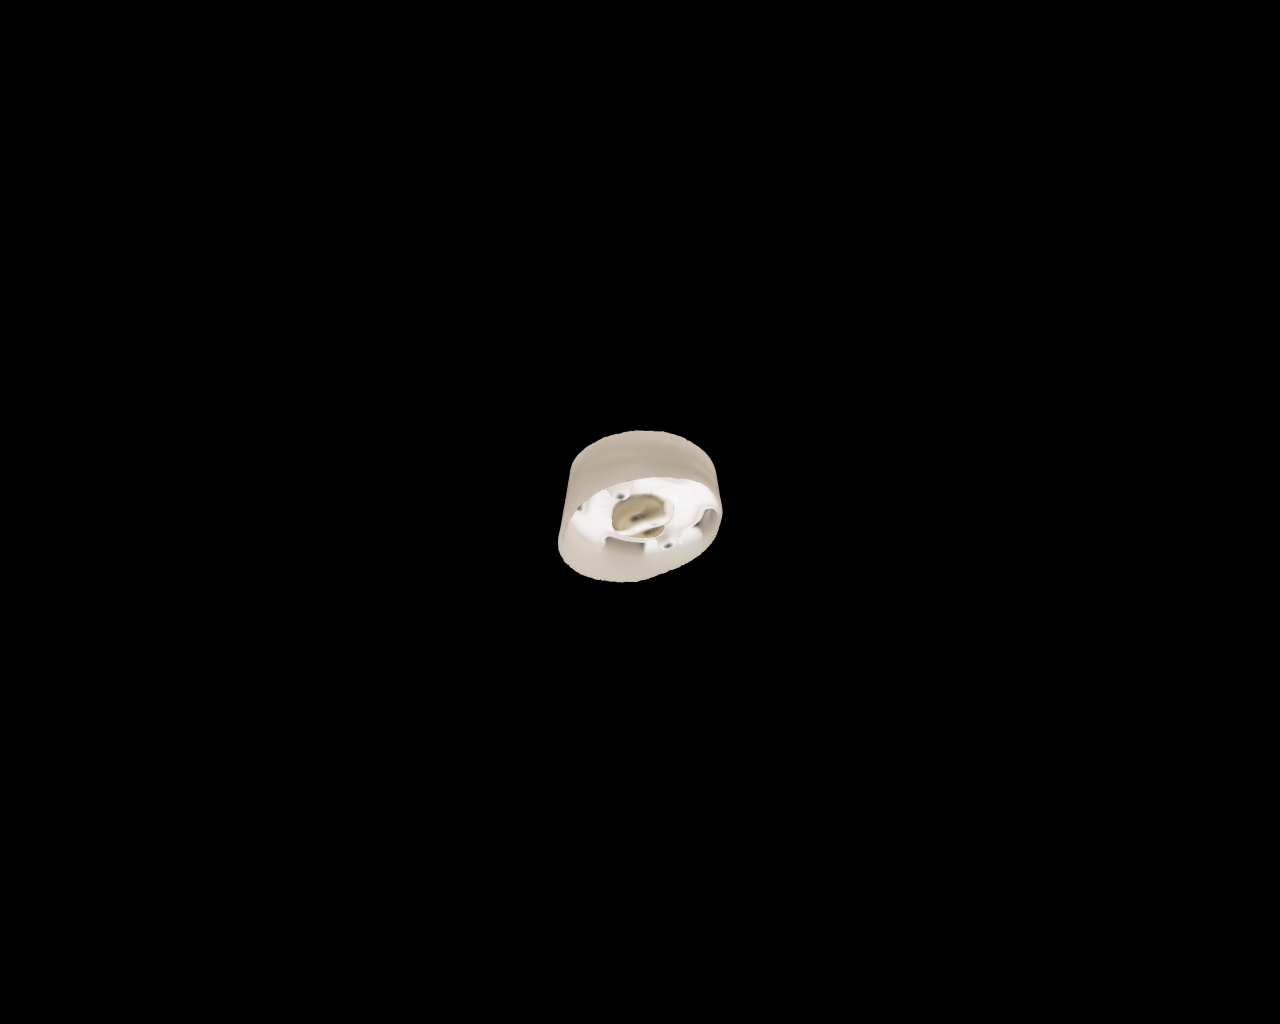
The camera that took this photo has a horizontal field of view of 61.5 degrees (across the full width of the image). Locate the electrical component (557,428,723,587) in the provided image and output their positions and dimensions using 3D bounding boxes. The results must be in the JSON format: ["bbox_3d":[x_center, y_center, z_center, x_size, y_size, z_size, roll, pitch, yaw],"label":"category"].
[{"bbox_3d":[0.001,-0.003,0.650,0.099,0.064,0.099,0,-34,0],"label":"electrical component"}]
